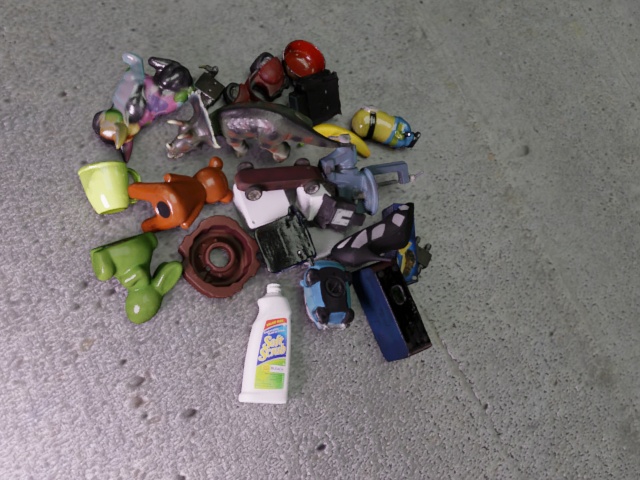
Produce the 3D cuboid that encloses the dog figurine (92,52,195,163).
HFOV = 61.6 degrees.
[{"bbox_3d":[-0.380,-0.276,1.158,0.192,0.108,0.219,10,75,-5],"label":"dog figurine"}]

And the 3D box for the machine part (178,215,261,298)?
[{"bbox_3d":[-0.219,0.039,1.164,0.179,0.056,0.179,6,74,-21],"label":"machine part"}]

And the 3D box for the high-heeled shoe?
[{"bbox_3d":[0.130,-0.019,1.267,0.145,0.086,0.249,9,39,23],"label":"high-heeled shoe"}]

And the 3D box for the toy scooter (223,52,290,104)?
[{"bbox_3d":[-0.135,-0.360,1.302,0.135,0.075,0.184,42,68,-6],"label":"toy scooter"}]

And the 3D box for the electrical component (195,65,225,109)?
[{"bbox_3d":[-0.268,-0.361,1.264,0.078,0.045,0.102,39,65,-6],"label":"electrical component"}]

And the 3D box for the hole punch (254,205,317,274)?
[{"bbox_3d":[-0.075,0.010,1.189,0.116,0.092,0.142,-21,81,-2],"label":"hole punch"}]

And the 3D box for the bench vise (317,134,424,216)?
[{"bbox_3d":[0.119,-0.156,1.303,0.241,0.129,0.223,-10,95,-14],"label":"bench vise"}]

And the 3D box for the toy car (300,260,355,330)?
[{"bbox_3d":[0.013,0.132,1.203,0.109,0.103,0.161,3,63,-25],"label":"toy car"}]

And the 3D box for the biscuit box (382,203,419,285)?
[{"bbox_3d":[0.200,0.011,1.337,0.059,0.063,0.202,4,74,-21],"label":"biscuit box"}]

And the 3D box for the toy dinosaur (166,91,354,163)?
[{"bbox_3d":[-0.136,-0.249,1.173,0.405,0.192,0.131,0,87,9],"label":"toy dinosaur"}]

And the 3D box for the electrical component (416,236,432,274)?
[{"bbox_3d":[0.251,0.040,1.372,0.063,0.021,0.094,32,67,-11],"label":"electrical component"}]

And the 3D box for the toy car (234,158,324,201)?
[{"bbox_3d":[-0.091,-0.134,1.199,0.202,0.053,0.089,-8,52,-24],"label":"toy car"}]

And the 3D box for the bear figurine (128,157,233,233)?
[{"bbox_3d":[-0.288,-0.101,1.153,0.196,0.132,0.120,-47,127,-53],"label":"bear figurine"}]

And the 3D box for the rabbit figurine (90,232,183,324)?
[{"bbox_3d":[-0.364,0.078,1.081,0.159,0.121,0.170,-22,103,-32],"label":"rabbit figurine"}]

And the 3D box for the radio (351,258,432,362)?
[{"bbox_3d":[0.162,0.160,1.240,0.073,0.131,0.229,-21,84,-24],"label":"radio"}]

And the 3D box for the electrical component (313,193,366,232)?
[{"bbox_3d":[0.050,-0.061,1.238,0.119,0.048,0.074,1,118,-44],"label":"electrical component"}]

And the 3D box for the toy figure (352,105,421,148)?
[{"bbox_3d":[0.170,-0.288,1.402,0.180,0.082,0.089,23,66,-17],"label":"toy figure"}]

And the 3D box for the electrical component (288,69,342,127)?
[{"bbox_3d":[-0.014,-0.345,1.324,0.134,0.058,0.114,-30,128,-25],"label":"electrical component"}]

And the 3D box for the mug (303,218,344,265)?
[{"bbox_3d":[-0.003,-0.004,1.257,0.107,0.081,0.109,-13,67,-36],"label":"mug"}]
